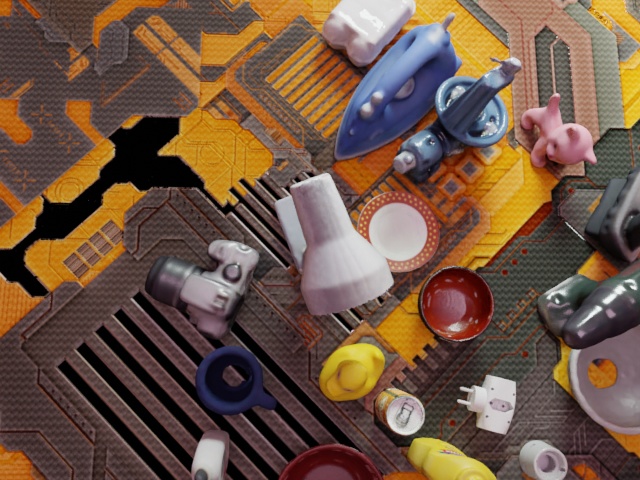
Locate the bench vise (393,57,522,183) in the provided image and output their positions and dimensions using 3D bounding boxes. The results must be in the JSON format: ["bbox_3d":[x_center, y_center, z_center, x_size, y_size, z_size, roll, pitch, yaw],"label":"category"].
[{"bbox_3d":[0.208,-0.166,0.833,0.121,0.219,0.207,34,80,3],"label":"bench vise"}]

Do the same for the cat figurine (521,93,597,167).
[{"bbox_3d":[0.378,-0.166,0.895,0.067,0.117,0.128,-12,81,-5],"label":"cat figurine"}]

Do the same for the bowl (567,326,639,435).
[{"bbox_3d":[0.439,0.200,0.855,0.167,0.074,0.167,1,80,-3],"label":"bowl"}]

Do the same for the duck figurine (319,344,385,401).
[{"bbox_3d":[0.049,0.192,0.826,0.104,0.086,0.077,-32,83,-8],"label":"duck figurine"}]

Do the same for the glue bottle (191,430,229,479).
[{"bbox_3d":[-0.146,0.299,0.750,0.037,0.173,0.078,1,79,-3],"label":"glue bottle"}]

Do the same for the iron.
[{"bbox_3d":[0.115,-0.234,0.879,0.118,0.141,0.258,41,80,4],"label":"iron"}]

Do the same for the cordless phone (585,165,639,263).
[{"bbox_3d":[0.493,-0.051,0.847,0.094,0.185,0.148,27,79,2],"label":"cordless phone"}]

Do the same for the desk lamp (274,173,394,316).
[{"bbox_3d":[0.007,0.003,0.793,0.118,0.213,0.203,-21,82,-7],"label":"desk lamp"}]

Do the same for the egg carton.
[{"bbox_3d":[0.079,-0.361,0.937,0.107,0.069,0.150,38,80,4],"label":"egg carton"}]

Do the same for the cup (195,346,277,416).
[{"bbox_3d":[-0.112,0.203,0.810,0.117,0.095,0.092,28,79,2],"label":"cup"}]

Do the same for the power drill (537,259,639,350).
[{"bbox_3d":[0.396,0.088,0.804,0.230,0.208,0.075,-30,83,-8],"label":"power drill"}]

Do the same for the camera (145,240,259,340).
[{"bbox_3d":[-0.174,0.058,0.829,0.137,0.101,0.143,22,79,1],"label":"camera"}]
